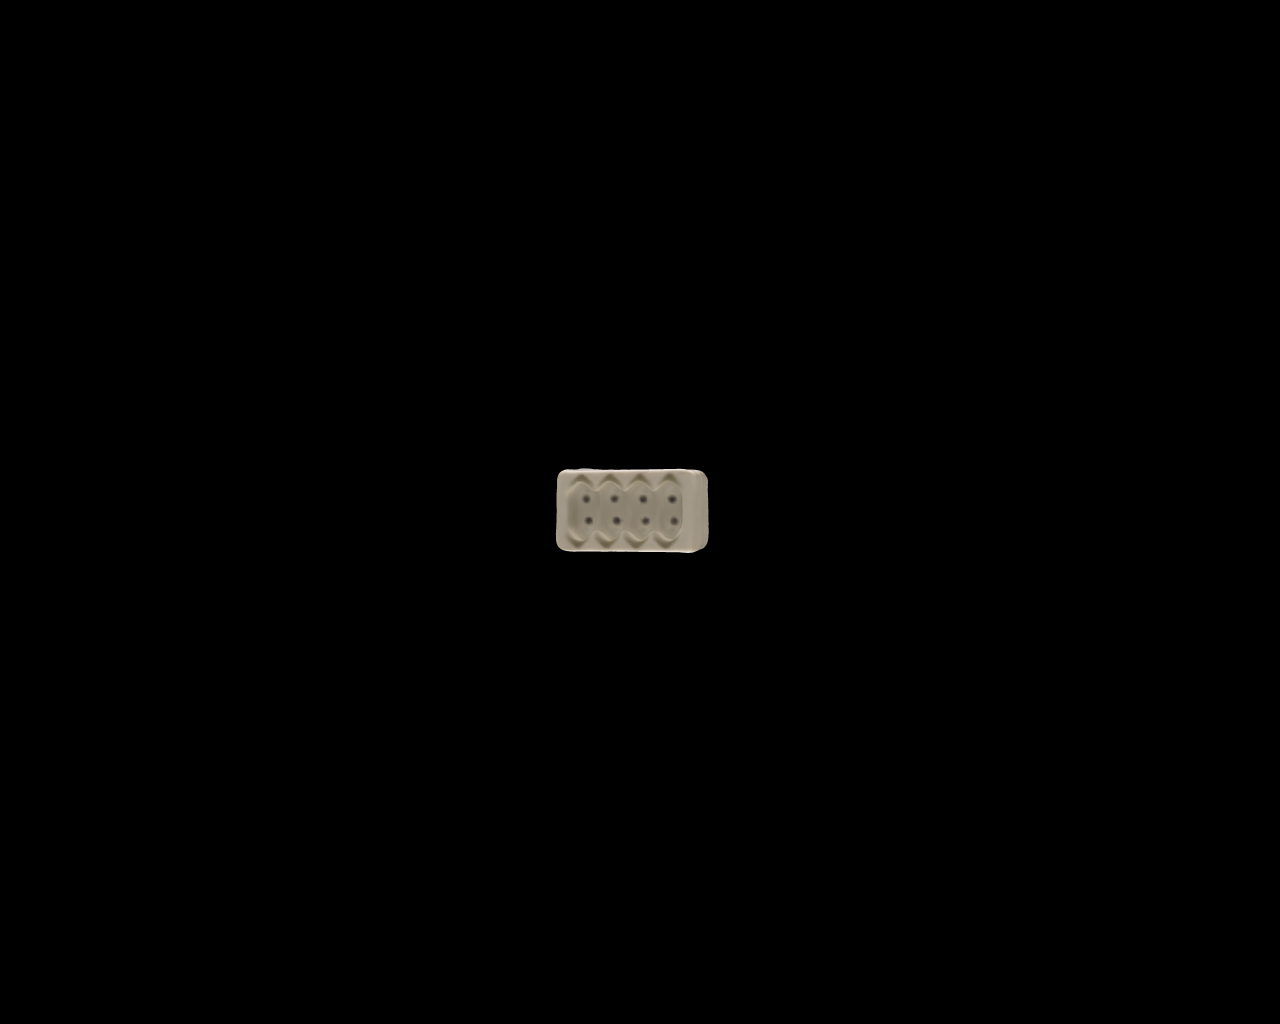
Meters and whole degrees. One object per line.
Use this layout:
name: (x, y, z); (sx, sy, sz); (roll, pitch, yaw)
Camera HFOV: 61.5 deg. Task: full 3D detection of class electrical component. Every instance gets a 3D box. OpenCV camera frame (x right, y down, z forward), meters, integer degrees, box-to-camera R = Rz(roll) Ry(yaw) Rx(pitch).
electrical component: (0.001, -0.003, 0.650); (0.083, 0.047, 0.076); (1, 4, 15)
